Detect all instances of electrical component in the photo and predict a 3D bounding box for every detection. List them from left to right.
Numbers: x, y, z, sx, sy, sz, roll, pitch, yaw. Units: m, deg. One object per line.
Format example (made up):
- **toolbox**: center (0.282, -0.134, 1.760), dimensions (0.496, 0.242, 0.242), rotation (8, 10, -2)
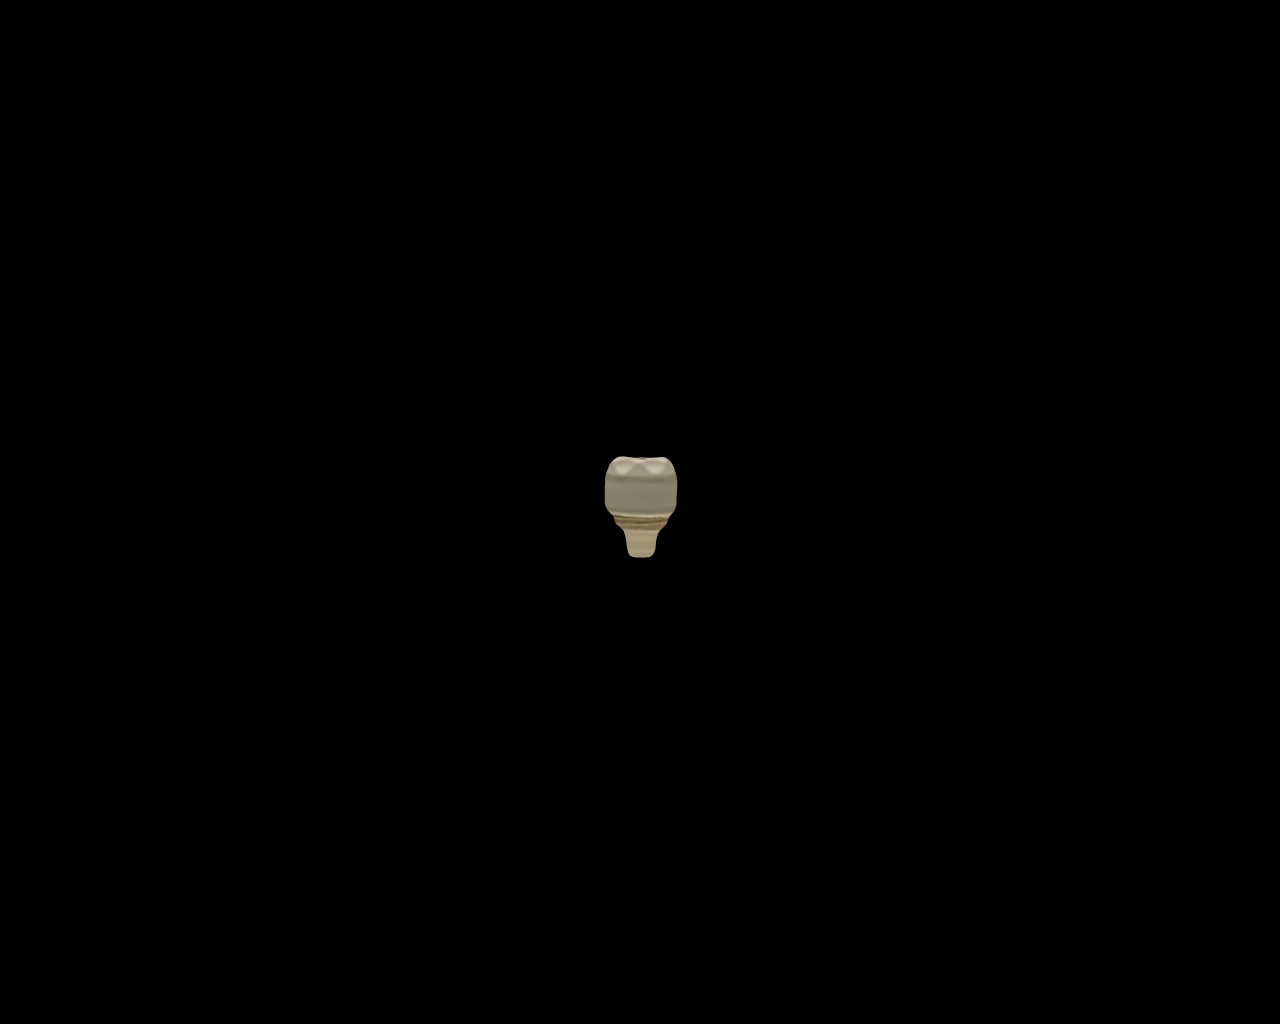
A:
- **electrical component**: center (0.001, -0.003, 0.650), dimensions (0.043, 0.062, 0.043), rotation (0, 6, 0)
